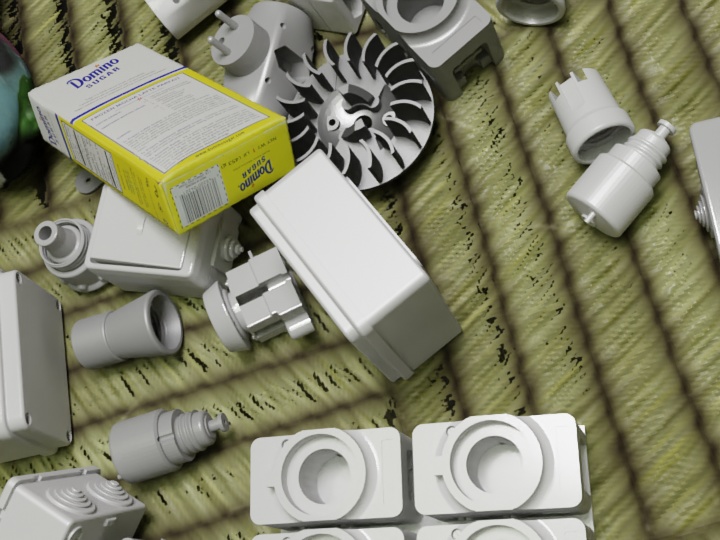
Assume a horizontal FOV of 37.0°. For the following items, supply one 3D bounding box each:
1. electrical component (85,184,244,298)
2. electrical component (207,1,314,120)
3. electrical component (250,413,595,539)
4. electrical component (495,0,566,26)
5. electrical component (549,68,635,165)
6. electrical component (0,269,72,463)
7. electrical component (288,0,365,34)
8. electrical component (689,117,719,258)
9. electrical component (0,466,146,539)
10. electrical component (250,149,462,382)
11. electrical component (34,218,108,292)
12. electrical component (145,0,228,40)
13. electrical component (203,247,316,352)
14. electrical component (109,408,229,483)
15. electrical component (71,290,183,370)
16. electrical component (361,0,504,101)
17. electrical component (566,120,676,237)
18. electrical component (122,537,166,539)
[{"bbox_3d":[-0.124,-0.020,0.704,0.096,0.061,0.061,5,74,20],"label":"electrical component"},{"bbox_3d":[-0.072,-0.144,0.719,0.043,0.079,0.077,3,73,38],"label":"electrical component"},{"bbox_3d":[0.033,0.142,0.600,0.186,0.060,0.105,-7,71,16],"label":"electrical component"},{"bbox_3d":[0.113,-0.192,0.691,0.045,0.045,0.055,6,74,20],"label":"electrical component"},{"bbox_3d":[0.140,-0.094,0.654,0.040,0.040,0.046,-25,62,9],"label":"electrical component"},{"bbox_3d":[-0.233,0.064,0.702,0.057,0.078,0.113,-13,69,6],"label":"electrical component"},{"bbox_3d":[-0.033,-0.207,0.744,0.077,0.047,0.065,14,78,25],"label":"electrical component"},{"bbox_3d":[0.237,-0.043,0.599,0.100,0.048,0.099,-12,69,14],"label":"electrical component"},{"bbox_3d":[-0.182,0.170,0.641,0.048,0.100,0.099,27,94,20],"label":"electrical component"},{"bbox_3d":[0.000,0.000,0.631,0.056,0.108,0.108,-39,65,0],"label":"electrical component"},{"bbox_3d":[-0.195,-0.015,0.726,0.048,0.062,0.048,-6,71,16],"label":"electrical component"},{"bbox_3d":[-0.124,-0.220,0.779,0.077,0.044,0.079,-38,65,4],"label":"electrical component"},{"bbox_3d":[-0.066,0.022,0.681,0.055,0.048,0.066,-26,66,1],"label":"electrical component"},{"bbox_3d":[-0.120,0.106,0.673,0.078,0.040,0.040,-19,68,12],"label":"electrical component"},{"bbox_3d":[-0.156,0.042,0.707,0.065,0.044,0.044,-16,68,18],"label":"electrical component"},{"bbox_3d":[0.044,-0.164,0.699,0.050,0.056,0.089,-41,65,2],"label":"electrical component"},{"bbox_3d":[0.157,-0.055,0.634,0.040,0.040,0.078,39,88,25],"label":"electrical component"},{"bbox_3d":[-0.143,0.262,0.619,0.105,0.060,0.186,32,85,24],"label":"electrical component"}]
